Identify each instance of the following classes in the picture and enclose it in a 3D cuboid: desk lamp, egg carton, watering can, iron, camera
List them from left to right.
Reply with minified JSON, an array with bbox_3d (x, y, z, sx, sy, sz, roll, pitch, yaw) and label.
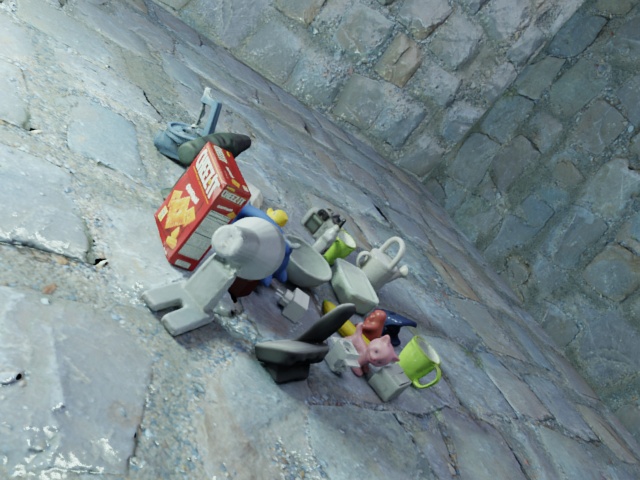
[{"bbox_3d":[-0.177,0.053,1.039,0.118,0.213,0.204,45,19,11],"label":"desk lamp"},{"bbox_3d":[-0.226,-0.127,1.563,0.150,0.069,0.107,37,19,-11],"label":"egg carton"},{"bbox_3d":[-0.162,-0.015,1.329,0.258,0.141,0.119,46,19,14],"label":"iron"},{"bbox_3d":[0.034,-0.046,1.833,0.143,0.100,0.137,47,20,19],"label":"camera"},{"bbox_3d":[0.190,0.073,1.724,0.174,0.194,0.100,17,30,-50],"label":"watering can"}]

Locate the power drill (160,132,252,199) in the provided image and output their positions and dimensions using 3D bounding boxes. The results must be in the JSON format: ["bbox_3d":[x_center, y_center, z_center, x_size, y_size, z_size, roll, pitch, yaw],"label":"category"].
[{"bbox_3d":[-0.274,-0.170,1.353,0.075,0.208,0.230,44,19,9],"label":"power drill"}]

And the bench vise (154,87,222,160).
[{"bbox_3d":[-0.304,-0.279,1.518,0.208,0.219,0.121,31,21,-26],"label":"bench vise"}]

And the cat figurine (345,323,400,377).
[{"bbox_3d":[0.117,0.249,1.315,0.127,0.117,0.067,49,21,23],"label":"cat figurine"}]

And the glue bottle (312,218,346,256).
[{"bbox_3d":[0.014,0.006,1.570,0.037,0.173,0.078,43,19,8],"label":"glue bottle"}]

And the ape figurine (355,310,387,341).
[{"bbox_3d":[0.134,0.215,1.463,0.076,0.092,0.078,51,21,27],"label":"ape figurine"}]

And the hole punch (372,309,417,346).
[{"bbox_3d":[0.193,0.223,1.558,0.109,0.091,0.101,15,32,-52],"label":"hole punch"}]

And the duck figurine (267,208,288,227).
[{"bbox_3d":[-0.119,-0.038,1.548,0.104,0.086,0.078,47,20,17],"label":"duck figurine"}]

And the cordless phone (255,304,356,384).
[{"bbox_3d":[-0.023,0.180,1.097,0.094,0.185,0.148,49,21,23],"label":"cordless phone"}]

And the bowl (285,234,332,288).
[{"bbox_3d":[-0.054,0.067,1.456,0.168,0.074,0.167,36,20,-14],"label":"bowl"}]
